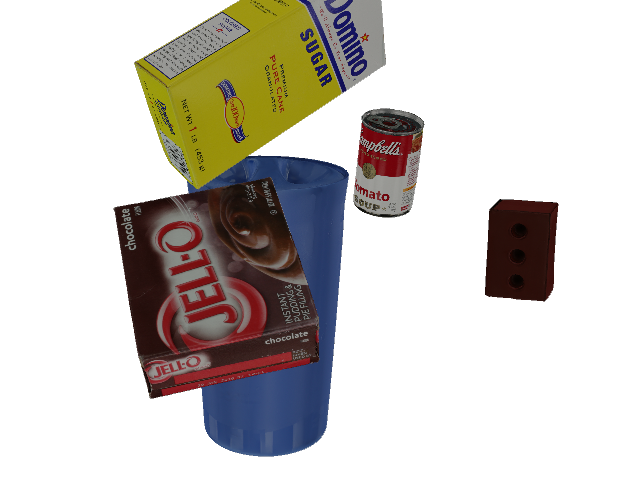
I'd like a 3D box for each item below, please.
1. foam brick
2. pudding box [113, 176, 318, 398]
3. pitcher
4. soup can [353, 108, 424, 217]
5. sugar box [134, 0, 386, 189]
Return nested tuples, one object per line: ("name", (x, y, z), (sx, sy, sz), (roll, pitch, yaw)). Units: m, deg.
("foam brick", (0.171, 0.008, 0.905), (0.053, 0.078, 0.051), (5, 15, 19))
("pudding box", (-0.057, 0.022, 0.562), (0.090, 0.039, 0.113), (-11, 44, -9))
("pitcher", (-0.041, 0.050, 0.913), (0.149, 0.243, 0.145), (-5, 18, -22))
("soup can", (0.073, -0.085, 1.168), (0.068, 0.102, 0.068), (4, 29, -3))
("sugar box", (-0.034, -0.120, 0.724), (0.176, 0.093, 0.048), (-34, 53, -19))
